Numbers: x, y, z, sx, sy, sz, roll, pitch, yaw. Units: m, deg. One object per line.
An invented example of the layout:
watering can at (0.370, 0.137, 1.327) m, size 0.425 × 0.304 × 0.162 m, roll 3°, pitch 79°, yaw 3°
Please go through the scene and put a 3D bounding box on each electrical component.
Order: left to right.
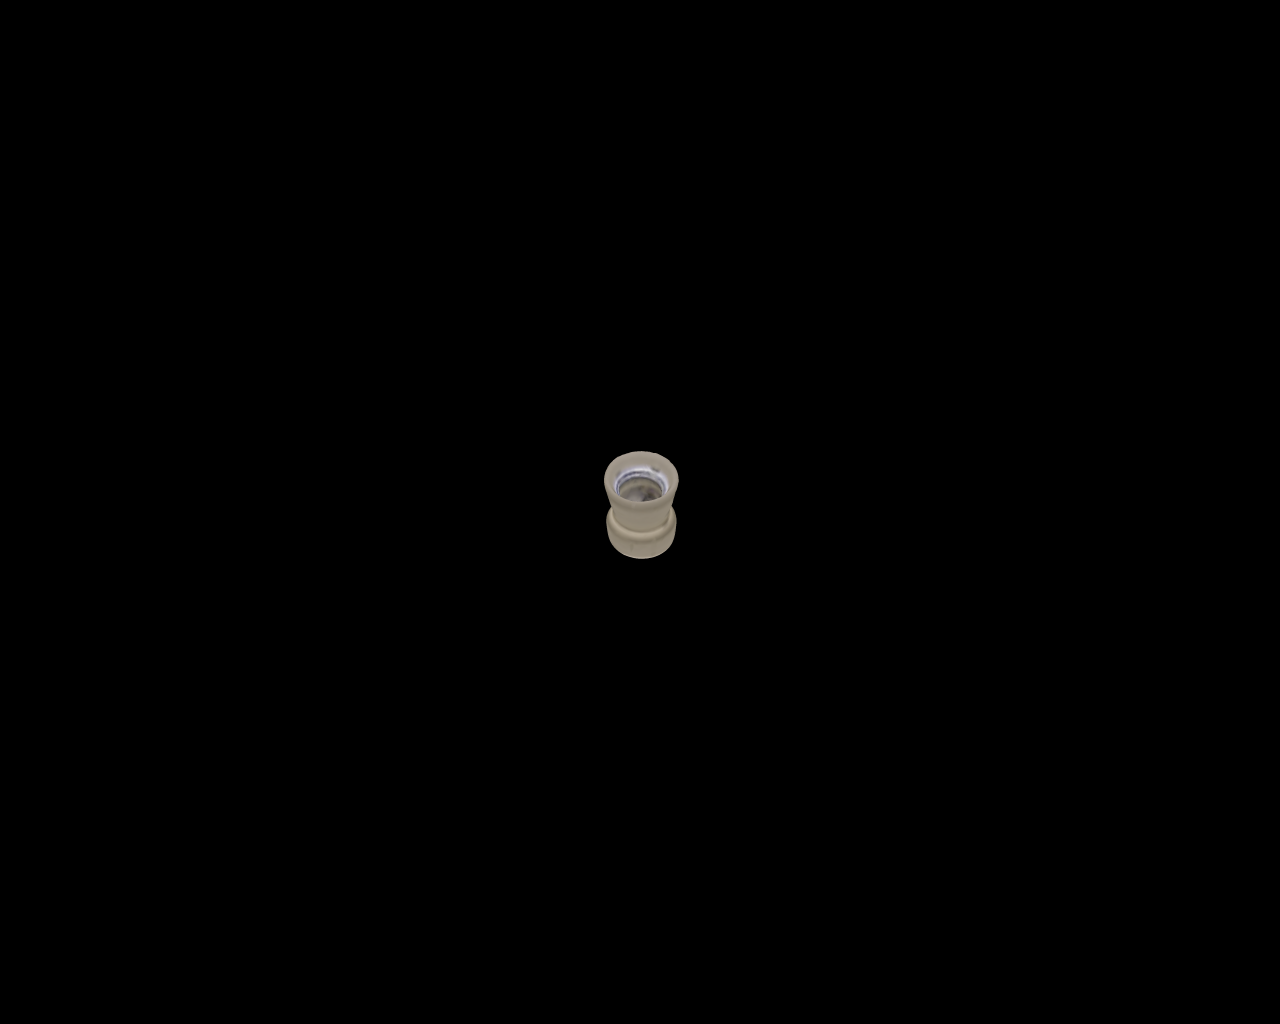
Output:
electrical component at (0.001, -0.003, 0.650) m, size 0.045 × 0.045 × 0.055 m, roll 0°, pitch -43°, yaw 0°
